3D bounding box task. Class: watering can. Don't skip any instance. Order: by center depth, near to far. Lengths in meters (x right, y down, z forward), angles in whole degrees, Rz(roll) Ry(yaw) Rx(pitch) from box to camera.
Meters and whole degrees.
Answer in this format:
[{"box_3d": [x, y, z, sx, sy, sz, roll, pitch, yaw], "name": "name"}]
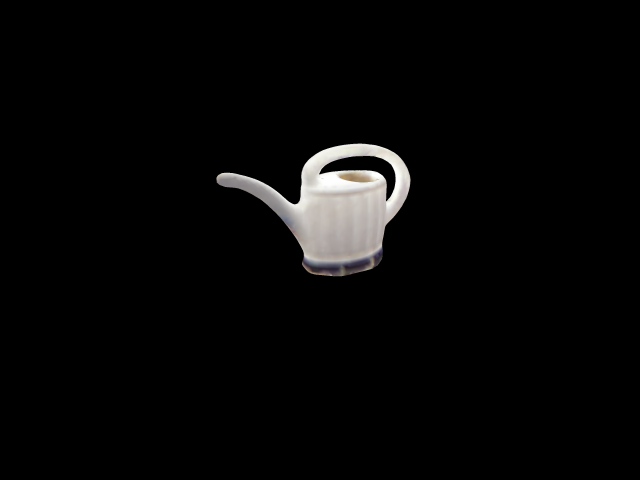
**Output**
[{"box_3d": [0.003, -0.043, 0.850, 0.349, 0.221, 0.105, -11, 24, -26], "name": "watering can"}]
